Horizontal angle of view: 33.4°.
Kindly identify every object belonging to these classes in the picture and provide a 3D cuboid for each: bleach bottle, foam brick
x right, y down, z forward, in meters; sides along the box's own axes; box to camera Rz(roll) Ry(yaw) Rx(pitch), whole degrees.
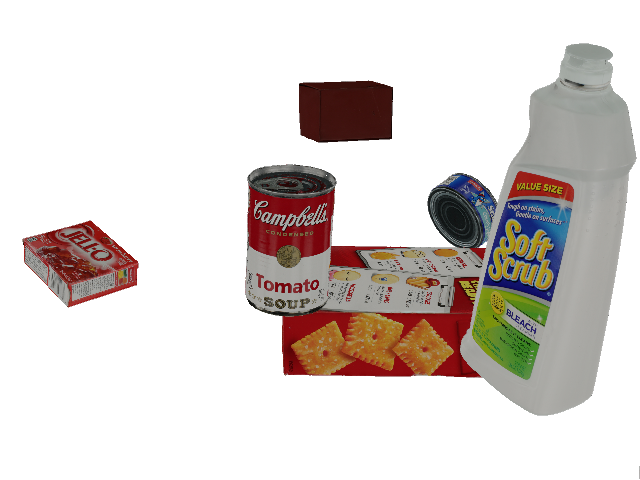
[{"bbox_3d":[0.153,-0.010,0.710,0.068,0.251,0.103,-16,35,-27],"label":"bleach bottle"},{"bbox_3d":[0.024,-0.123,1.017,0.078,0.051,0.053,-5,16,-21],"label":"foam brick"}]

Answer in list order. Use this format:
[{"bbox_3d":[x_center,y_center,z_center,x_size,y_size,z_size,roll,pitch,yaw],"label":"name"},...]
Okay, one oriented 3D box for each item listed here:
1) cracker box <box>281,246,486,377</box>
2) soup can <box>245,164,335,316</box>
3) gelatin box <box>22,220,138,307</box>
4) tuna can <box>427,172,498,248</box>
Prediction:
[{"bbox_3d":[0.075,0.065,0.994,0.213,0.072,0.164,1,20,1],"label":"cracker box"},{"bbox_3d":[-0.025,-0.001,0.831,0.068,0.102,0.068,3,23,-1],"label":"soup can"},{"bbox_3d":[-0.223,0.019,0.990,0.073,0.030,0.089,-18,40,-36],"label":"gelatin box"},{"bbox_3d":[0.164,-0.032,1.223,0.033,0.086,0.086,-34,18,-28],"label":"tuna can"}]
